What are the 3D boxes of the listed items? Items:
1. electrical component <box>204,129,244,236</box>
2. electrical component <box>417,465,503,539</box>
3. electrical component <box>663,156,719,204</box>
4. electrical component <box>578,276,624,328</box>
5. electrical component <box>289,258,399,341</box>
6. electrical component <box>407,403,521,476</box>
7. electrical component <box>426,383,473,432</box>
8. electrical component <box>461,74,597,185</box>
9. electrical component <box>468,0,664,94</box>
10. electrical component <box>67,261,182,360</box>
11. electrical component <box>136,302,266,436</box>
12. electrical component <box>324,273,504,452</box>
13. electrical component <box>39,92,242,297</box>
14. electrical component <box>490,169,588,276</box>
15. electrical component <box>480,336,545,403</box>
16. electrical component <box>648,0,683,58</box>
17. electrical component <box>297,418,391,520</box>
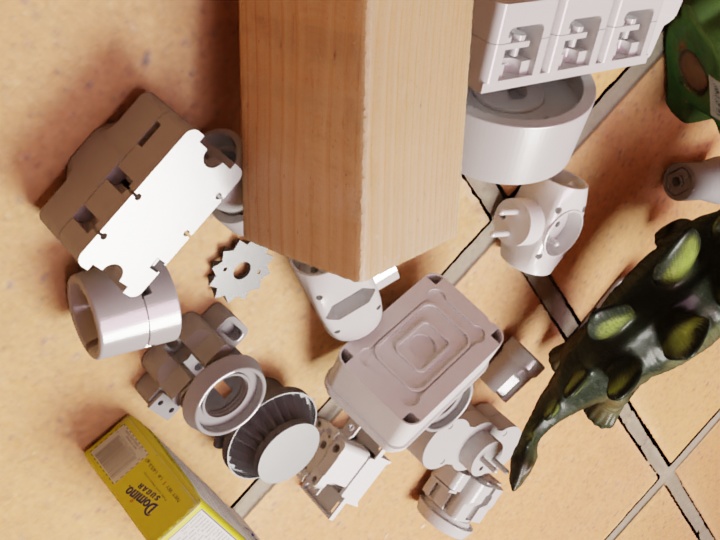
[{"bbox_3d":[-0.072,-0.049,0.619,0.045,0.045,0.055,-49,143,-1],"label":"electrical component"},{"bbox_3d":[0.088,0.207,0.980,0.078,0.058,0.057,26,98,-51],"label":"electrical component"},{"bbox_3d":[0.305,-0.080,0.969,0.065,0.044,0.044,-5,124,-37],"label":"electrical component"},{"bbox_3d":[0.250,0.061,1.020,0.095,0.054,0.059,-52,142,2],"label":"electrical component"},{"bbox_3d":[0.000,0.000,0.725,0.079,0.043,0.077,-31,140,-5],"label":"electrical component"},{"bbox_3d":[0.098,0.152,0.930,0.138,0.074,0.052,17,108,-50],"label":"electrical component"},{"bbox_3d":[0.051,0.090,0.845,0.058,0.057,0.078,-48,142,-2],"label":"electrical component"},{"bbox_3d":[0.091,-0.099,0.692,0.108,0.108,0.060,-24,142,-29],"label":"electrical component"},{"bbox_3d":[0.105,-0.164,0.661,0.150,0.089,0.061,-16,131,-36],"label":"electrical component"},{"bbox_3d":[-0.134,0.020,0.608,0.047,0.055,0.055,-18,132,-29],"label":"electrical component"},{"bbox_3d":[-0.096,0.068,0.681,0.078,0.057,0.058,-46,142,-5],"label":"electrical component"},{"bbox_3d":[0.038,0.067,0.778,0.113,0.078,0.057,-39,165,-31],"label":"electrical component"},{"bbox_3d":[-0.118,-0.042,0.570,0.089,0.056,0.050,-49,142,-1],"label":"electrical component"},{"bbox_3d":[0.130,-0.037,0.828,0.079,0.044,0.077,-6,125,-42],"label":"electrical component"},{"bbox_3d":[0.131,0.087,0.938,0.046,0.040,0.040,-46,142,4],"label":"electrical component"},{"bbox_3d":[0.189,-0.197,0.748,0.056,0.050,0.089,-6,125,-42],"label":"electrical component"},{"bbox_3d":[-0.018,0.148,0.839,0.081,0.042,0.064,-54,138,3],"label":"electrical component"}]
